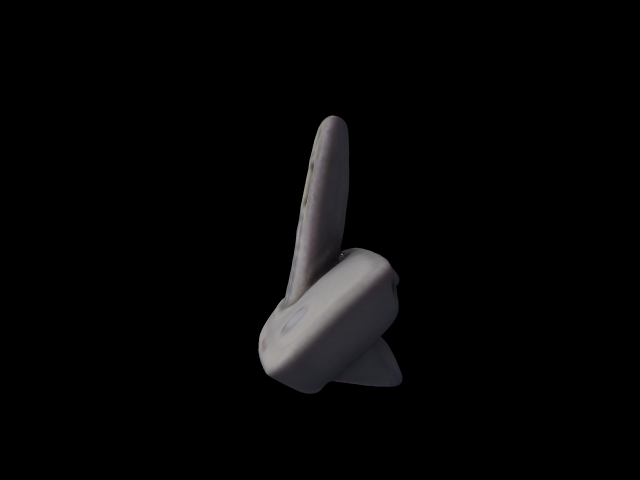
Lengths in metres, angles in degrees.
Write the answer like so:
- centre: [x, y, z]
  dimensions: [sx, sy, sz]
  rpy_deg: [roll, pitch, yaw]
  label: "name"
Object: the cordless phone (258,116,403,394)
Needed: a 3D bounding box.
- centre: [0.004, 0.001, 0.400]
  dimensions: [0.094, 0.185, 0.147]
  rpy_deg: [-1, 4, -11]
  label: "cordless phone"
